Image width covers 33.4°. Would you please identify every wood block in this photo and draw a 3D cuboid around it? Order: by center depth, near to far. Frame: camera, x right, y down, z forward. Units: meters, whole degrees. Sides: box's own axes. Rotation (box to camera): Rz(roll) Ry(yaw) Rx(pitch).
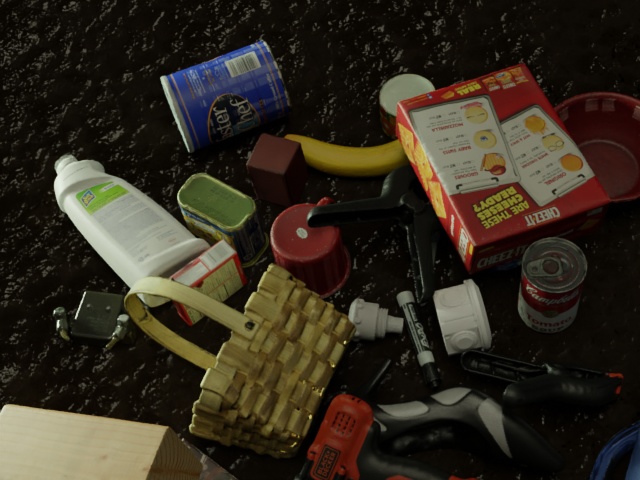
[{"bbox_3d":[-0.239,0.238,1.096,0.206,0.090,0.090,2,54,25],"label":"wood block"}]

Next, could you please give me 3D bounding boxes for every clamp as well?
[{"bbox_3d":[0.241,0.151,1.107,0.171,0.039,0.120,6,19,-8],"label":"clamp"},{"bbox_3d":[0.107,-0.023,1.220,0.165,0.036,0.209,41,50,15],"label":"clamp"}]

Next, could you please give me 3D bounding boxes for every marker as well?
[{"bbox_3d":[0.112,0.113,1.198,0.020,0.020,0.121,-15,58,-2],"label":"marker"}]

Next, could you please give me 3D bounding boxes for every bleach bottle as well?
[{"bbox_3d":[-0.242,-0.028,1.304,0.102,0.068,0.251,-31,55,-25],"label":"bleach bottle"}]

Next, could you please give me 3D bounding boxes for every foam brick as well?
[{"bbox_3d":[-0.051,-0.085,1.304,0.053,0.078,0.051,17,64,17],"label":"foam brick"}]

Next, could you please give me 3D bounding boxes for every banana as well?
[{"bbox_3d":[0.053,-0.111,1.320,0.198,0.037,0.069,-9,87,11],"label":"banana"}]

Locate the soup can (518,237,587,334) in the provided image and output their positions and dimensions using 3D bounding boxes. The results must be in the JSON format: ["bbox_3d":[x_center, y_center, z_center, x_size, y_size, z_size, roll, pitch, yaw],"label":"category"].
[{"bbox_3d":[0.252,0.052,1.168,0.068,0.102,0.068,-3,59,5],"label":"soup can"}]

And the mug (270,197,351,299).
[{"bbox_3d":[-0.008,0.002,1.244,0.093,0.081,0.117,20,64,18],"label":"mug"}]

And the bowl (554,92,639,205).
[{"bbox_3d":[0.339,-0.098,1.275,0.162,0.055,0.162,-3,59,6],"label":"bowl"}]

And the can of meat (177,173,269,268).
[{"bbox_3d":[-0.117,-0.024,1.272,0.102,0.084,0.057,28,66,22],"label":"can of meat"}]

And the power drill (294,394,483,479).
[{"bbox_3d":[0.062,0.270,1.064,0.188,0.057,0.184,23,97,10],"label":"power drill"}]

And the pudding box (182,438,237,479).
[{"bbox_3d":[-0.144,0.280,1.118,0.090,0.039,0.113,32,67,24],"label":"pudding box"}]

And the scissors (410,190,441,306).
[{"bbox_3d":[0.152,-0.015,1.272,0.096,0.016,0.202,-8,58,2],"label":"scissors"}]

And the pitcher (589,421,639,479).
[{"bbox_3d":[0.358,0.221,1.048,0.149,0.145,0.242,20,59,5],"label":"pitcher"}]

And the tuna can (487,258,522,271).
[{"bbox_3d":[0.209,-0.007,1.249,0.086,0.034,0.086,-3,59,5],"label":"tuna can"}]

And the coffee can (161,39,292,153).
[{"bbox_3d":[-0.119,-0.183,1.358,0.140,0.103,0.103,-22,59,-6],"label":"coffee can"}]

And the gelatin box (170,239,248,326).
[{"bbox_3d":[-0.132,0.049,1.236,0.089,0.073,0.030,-37,61,-14],"label":"gelatin box"}]

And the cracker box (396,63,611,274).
[{"bbox_3d":[0.200,-0.083,1.206,0.164,0.072,0.214,-18,59,-9],"label":"cracker box"}]
